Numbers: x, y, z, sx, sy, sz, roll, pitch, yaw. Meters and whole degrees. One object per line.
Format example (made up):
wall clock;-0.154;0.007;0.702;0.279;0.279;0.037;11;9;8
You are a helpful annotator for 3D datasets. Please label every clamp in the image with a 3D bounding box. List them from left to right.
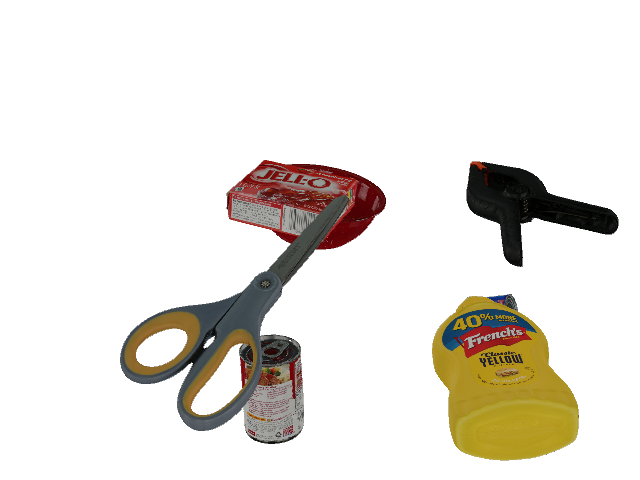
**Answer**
clamp;0.207;-0.035;1.049;0.120;0.039;0.171;-8;34;-14

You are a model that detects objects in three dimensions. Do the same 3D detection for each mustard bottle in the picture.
mustard bottle;0.143;0.101;0.881;0.096;0.058;0.191;-7;27;0

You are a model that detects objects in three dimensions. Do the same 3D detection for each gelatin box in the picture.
gelatin box;-0.024;-0.035;0.895;0.089;0.030;0.073;14;30;18

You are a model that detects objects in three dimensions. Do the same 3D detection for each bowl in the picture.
bowl;-0.007;-0.034;1.246;0.162;0.055;0.162;7;26;-3

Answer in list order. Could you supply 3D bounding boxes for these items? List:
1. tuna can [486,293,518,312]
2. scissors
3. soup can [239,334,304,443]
tuna can;0.219;0.109;1.289;0.034;0.086;0.086;-8;-3;20
scissors;-0.055;0.032;0.677;0.096;0.201;0.016;12;-41;13
soup can;-0.053;0.165;1.184;0.068;0.102;0.068;-2;24;1
